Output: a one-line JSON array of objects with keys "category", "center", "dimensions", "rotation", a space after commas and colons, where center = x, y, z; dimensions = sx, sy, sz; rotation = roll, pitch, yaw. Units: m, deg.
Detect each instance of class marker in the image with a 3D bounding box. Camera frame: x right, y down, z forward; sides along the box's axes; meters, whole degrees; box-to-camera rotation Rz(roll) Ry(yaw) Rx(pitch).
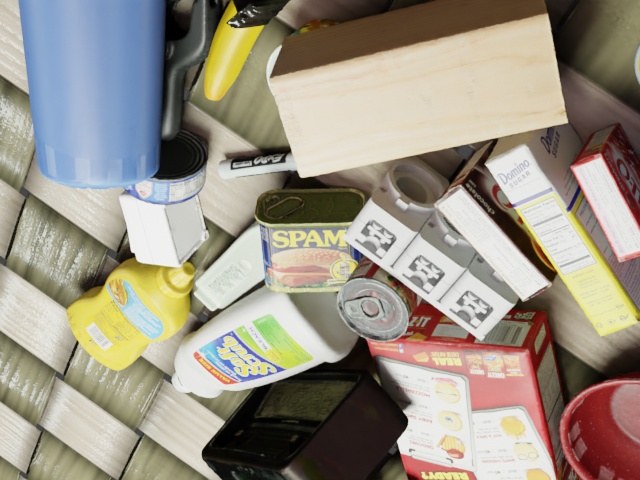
[{"category": "marker", "center": [-0.043, -0.072, 1.010], "dimensions": [0.121, 0.020, 0.020], "rotation": [-4, 120, 31]}]

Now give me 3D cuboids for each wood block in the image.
[{"category": "wood block", "center": [0.076, -0.124, 0.820], "dimensions": [0.206, 0.090, 0.090], "rotation": [-11, 118, 14]}]

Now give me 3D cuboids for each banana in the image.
[{"category": "banana", "center": [-0.050, -0.195, 0.901], "dimensions": [0.037, 0.069, 0.198], "rotation": [15, 146, -30]}]

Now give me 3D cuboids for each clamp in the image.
[{"category": "clamp", "center": [-0.137, -0.172, 0.979], "dimensions": [0.120, 0.039, 0.172], "rotation": [49, 131, -8]}]

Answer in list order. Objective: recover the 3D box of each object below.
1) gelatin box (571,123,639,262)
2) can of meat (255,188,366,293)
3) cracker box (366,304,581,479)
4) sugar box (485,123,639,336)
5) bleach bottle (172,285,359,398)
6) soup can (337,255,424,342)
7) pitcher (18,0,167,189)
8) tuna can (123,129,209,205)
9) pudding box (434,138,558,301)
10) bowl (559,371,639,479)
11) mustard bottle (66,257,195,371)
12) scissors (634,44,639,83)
[{"category": "gelatin box", "center": [0.236, -0.038, 0.835], "dimensions": [0.030, 0.073, 0.089], "rotation": [-24, 102, 34]}, {"category": "can of meat", "center": [-0.007, 0.001, 1.003], "dimensions": [0.102, 0.057, 0.084], "rotation": [-1, 127, 3]}, {"category": "cracker box", "center": [0.152, 0.165, 1.033], "dimensions": [0.164, 0.072, 0.213], "rotation": [1, 123, 31]}, {"category": "sugar box", "center": [0.206, -0.020, 0.858], "dimensions": [0.048, 0.093, 0.176], "rotation": [-29, 104, 38]}, {"category": "bleach bottle", "center": [-0.075, 0.118, 1.135], "dimensions": [0.102, 0.068, 0.251], "rotation": [48, 134, -9]}, {"category": "soup can", "center": [0.066, 0.036, 0.969], "dimensions": [0.069, 0.102, 0.068], "rotation": [15, 128, 20]}, {"category": "pitcher", "center": [-0.197, -0.176, 0.922], "dimensions": [0.145, 0.149, 0.243], "rotation": [9, 111, 17]}, {"category": "tuna can", "center": [-0.151, -0.072, 1.027], "dimensions": [0.086, 0.086, 0.034], "rotation": [23, 132, 14]}, {"category": "pudding box", "center": [0.157, -0.018, 0.886], "dimensions": [0.113, 0.089, 0.039], "rotation": [45, 130, -3]}, {"category": "bowl", "center": [0.302, 0.173, 0.964], "dimensions": [0.162, 0.055, 0.162], "rotation": [15, 128, 20]}, {"category": "mustard bottle", "center": [-0.197, 0.070, 1.171], "dimensions": [0.192, 0.058, 0.096], "rotation": [-34, 97, 41]}, {"category": "scissors", "center": [0.273, -0.081, 0.828], "dimensions": [0.096, 0.016, 0.202], "rotation": [23, 130, 15]}]
